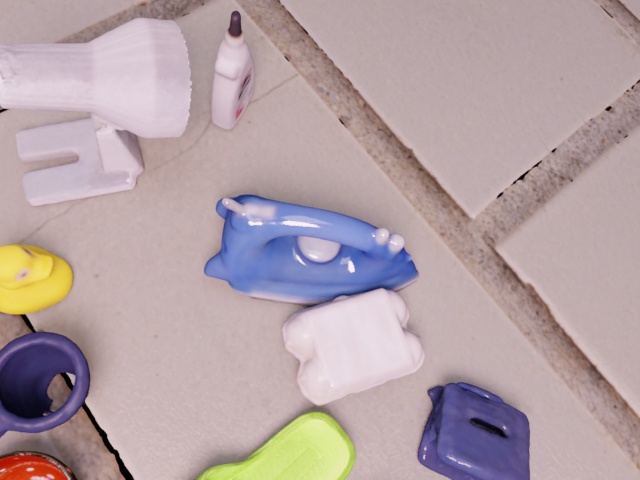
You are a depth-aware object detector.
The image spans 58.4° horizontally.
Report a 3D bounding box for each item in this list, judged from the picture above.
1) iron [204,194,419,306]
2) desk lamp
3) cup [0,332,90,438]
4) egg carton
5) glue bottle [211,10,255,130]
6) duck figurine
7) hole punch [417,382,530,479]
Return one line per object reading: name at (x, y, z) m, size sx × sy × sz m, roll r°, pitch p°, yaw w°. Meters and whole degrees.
iron at (0.006, 0.002, 0.639) m, size 0.258 × 0.141 × 0.118 m, roll 8°, pitch 68°, yaw -7°
desk lamp at (-0.238, -0.134, 0.607) m, size 0.203 × 0.213 × 0.118 m, roll -14°, pitch 72°, yaw -15°
cup at (-0.273, 0.153, 0.557) m, size 0.091 × 0.095 × 0.118 m, roll 37°, pitch 68°, yaw 5°
egg carton at (0.037, 0.115, 0.641) m, size 0.150 × 0.069 × 0.107 m, roll -16°, pitch 73°, yaw -15°
glue bottle at (-0.103, -0.206, 0.681) m, size 0.037 × 0.173 × 0.078 m, roll 21°, pitch 67°, yaw -1°
duck figurine at (-0.322, 0.032, 0.599) m, size 0.104 × 0.086 × 0.077 m, roll 1°, pitch 69°, yaw -9°
hole punch at (0.169, 0.210, 0.617) m, size 0.108 × 0.091 × 0.101 m, roll 23°, pitch 67°, yaw -1°
